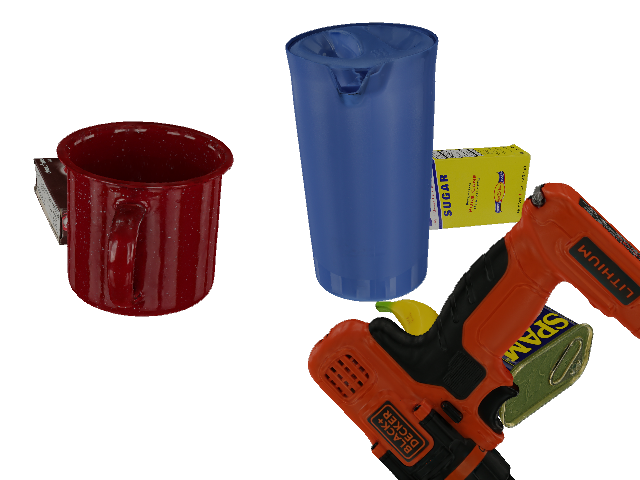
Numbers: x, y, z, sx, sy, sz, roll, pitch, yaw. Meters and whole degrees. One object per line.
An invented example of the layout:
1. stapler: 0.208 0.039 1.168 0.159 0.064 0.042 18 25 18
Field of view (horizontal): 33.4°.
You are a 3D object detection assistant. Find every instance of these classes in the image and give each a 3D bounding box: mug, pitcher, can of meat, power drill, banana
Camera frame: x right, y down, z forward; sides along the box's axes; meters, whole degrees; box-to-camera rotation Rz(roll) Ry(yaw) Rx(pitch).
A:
1. mug: -0.096 -0.006 0.573 0.093 0.081 0.117 5 25 -4
2. pitcher: 0.045 -0.076 0.988 0.149 0.243 0.145 -21 31 -31
3. can of meat: 0.141 0.082 0.810 0.101 0.057 0.084 -27 42 -33
4. power drill: 0.111 0.075 0.595 0.188 0.184 0.057 -46 -2 16
5. banana: 0.087 0.107 1.024 0.070 0.037 0.197 -24 21 15

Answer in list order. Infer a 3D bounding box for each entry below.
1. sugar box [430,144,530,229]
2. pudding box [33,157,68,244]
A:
1. sugar box: 0.166 -0.064 1.303 0.176 0.093 0.048 -7 24 -22
2. pudding box: -0.197 -0.037 0.936 0.089 0.039 0.114 -4 26 -26
